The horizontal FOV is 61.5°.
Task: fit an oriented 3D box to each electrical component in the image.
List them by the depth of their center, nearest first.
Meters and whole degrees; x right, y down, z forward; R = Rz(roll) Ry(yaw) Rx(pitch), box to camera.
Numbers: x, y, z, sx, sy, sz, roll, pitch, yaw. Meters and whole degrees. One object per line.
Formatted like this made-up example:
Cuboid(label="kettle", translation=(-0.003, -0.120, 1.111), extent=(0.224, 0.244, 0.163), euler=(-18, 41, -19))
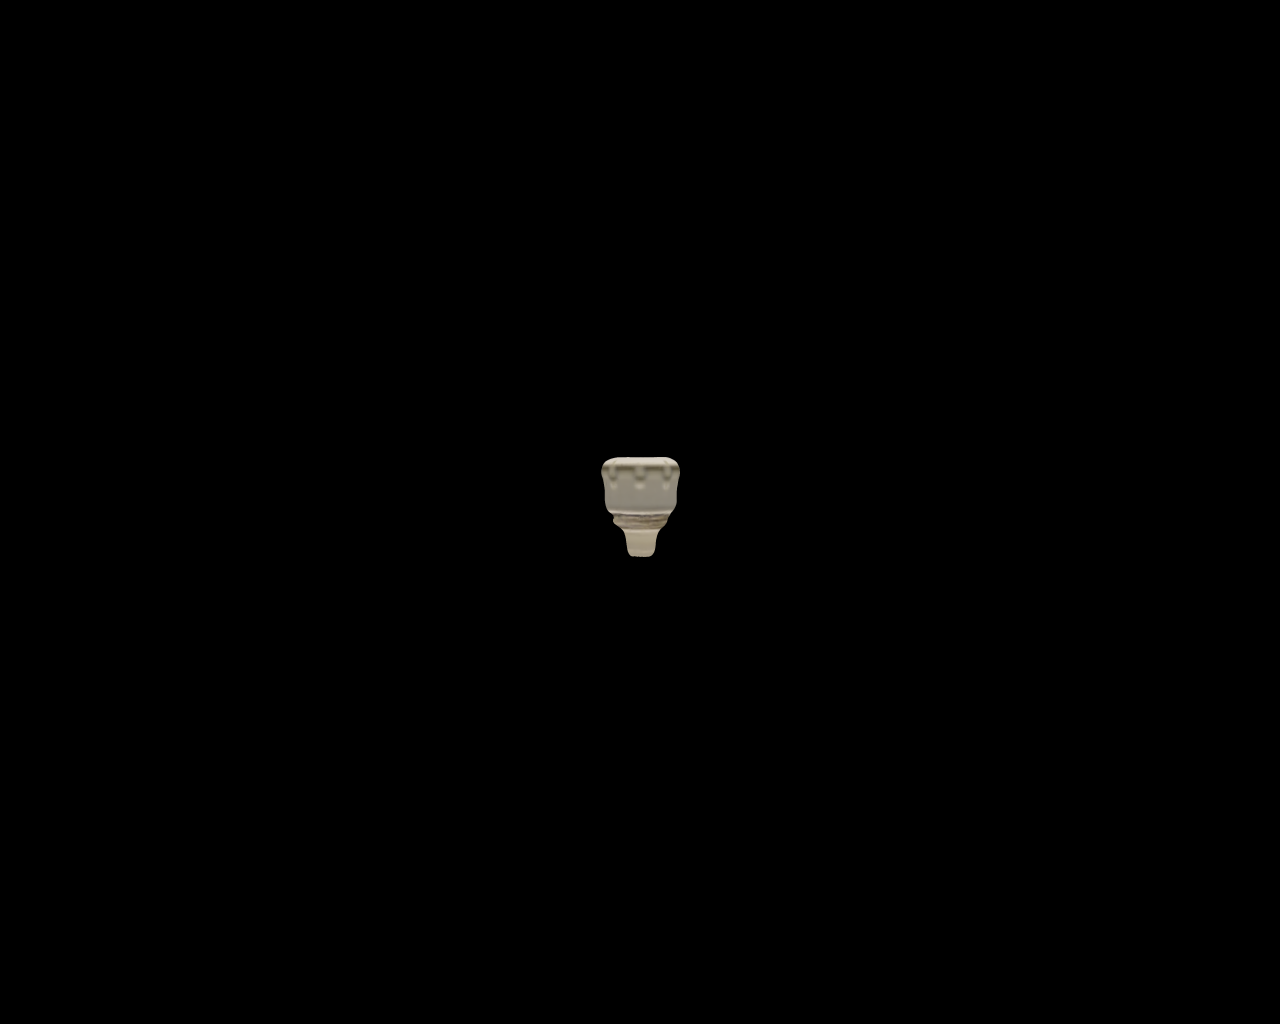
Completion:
Cuboid(label="electrical component", translation=(0.001, -0.003, 0.650), extent=(0.048, 0.062, 0.048), euler=(0, 3, 0))
